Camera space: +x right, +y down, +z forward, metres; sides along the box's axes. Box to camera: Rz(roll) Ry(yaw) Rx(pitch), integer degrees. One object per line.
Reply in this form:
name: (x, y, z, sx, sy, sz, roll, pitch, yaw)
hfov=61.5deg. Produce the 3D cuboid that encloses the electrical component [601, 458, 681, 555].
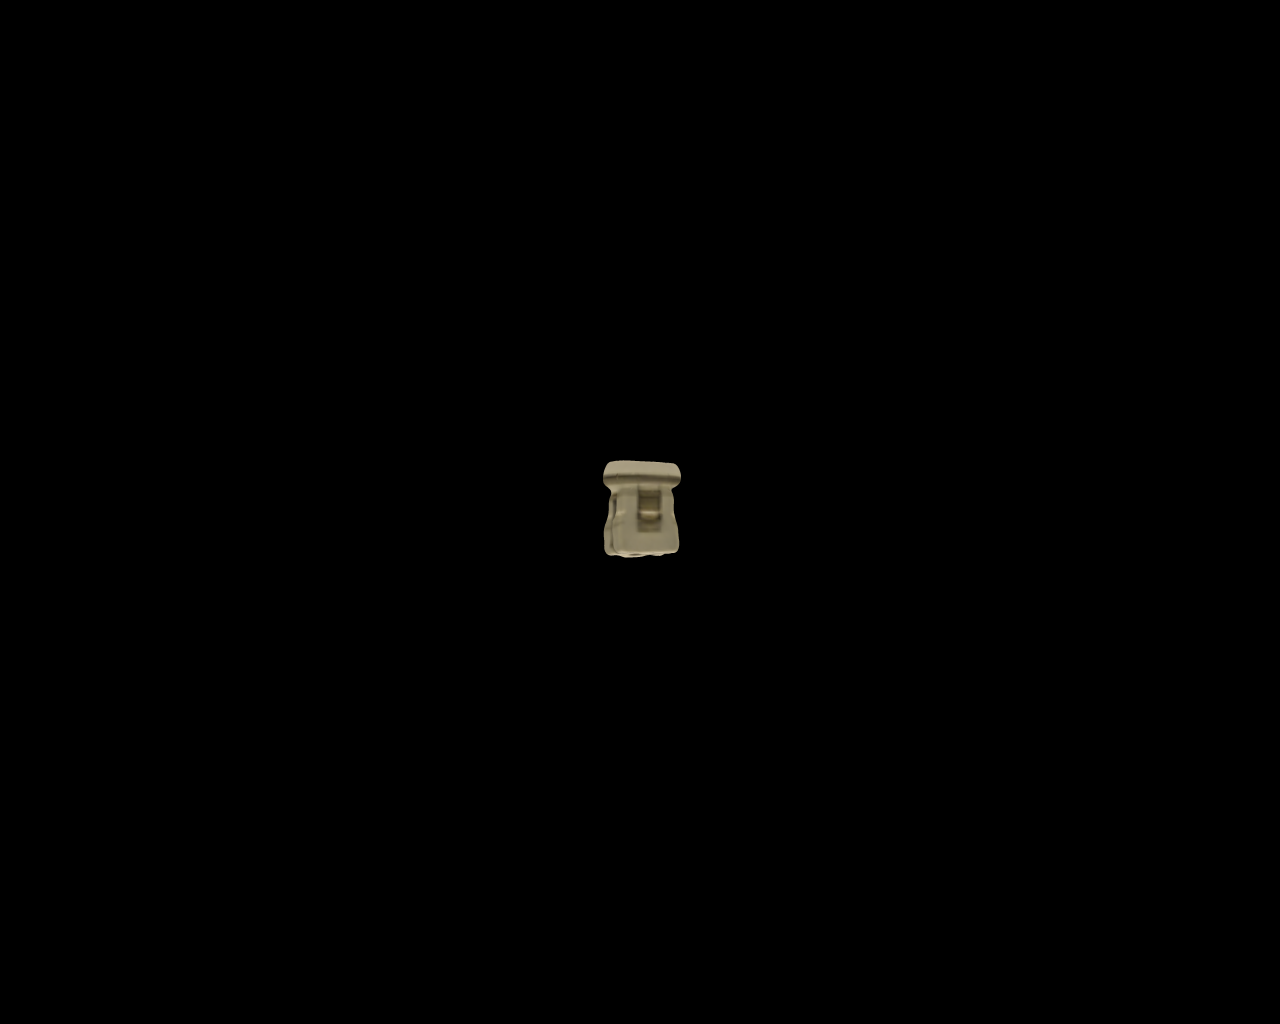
electrical component: (0.001, -0.003, 0.650, 0.048, 0.055, 0.066, 1, -5, -15)
